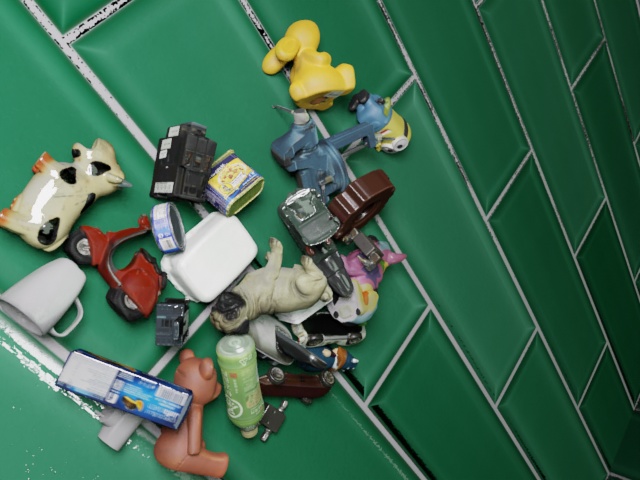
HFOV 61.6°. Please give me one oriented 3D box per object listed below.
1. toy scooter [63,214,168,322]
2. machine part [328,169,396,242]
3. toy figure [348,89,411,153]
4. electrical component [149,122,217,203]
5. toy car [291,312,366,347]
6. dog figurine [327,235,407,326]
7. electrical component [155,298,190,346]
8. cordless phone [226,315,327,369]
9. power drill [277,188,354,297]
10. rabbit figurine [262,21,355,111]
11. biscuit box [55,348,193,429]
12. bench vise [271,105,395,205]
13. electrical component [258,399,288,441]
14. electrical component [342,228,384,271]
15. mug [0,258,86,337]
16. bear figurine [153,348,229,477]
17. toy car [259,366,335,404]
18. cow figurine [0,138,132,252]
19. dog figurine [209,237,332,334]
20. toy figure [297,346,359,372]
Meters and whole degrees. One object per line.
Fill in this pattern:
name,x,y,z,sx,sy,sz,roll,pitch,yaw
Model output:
toy scooter,-0.312,0.035,0.883,0.135,0.075,0.183,-44,115,-30
machine part,0.083,-0.072,1.147,0.179,0.179,0.056,-31,72,-34
toy figure,0.144,-0.274,1.232,0.180,0.082,0.089,39,71,-33
electrical component,-0.231,-0.131,0.907,0.058,0.115,0.134,13,87,-42
toy car,0.020,0.192,1.174,0.201,0.056,0.073,7,54,-39
dog figurine,0.111,0.085,1.203,0.219,0.108,0.191,-9,70,-42
electrical component,-0.252,0.142,0.910,0.048,0.119,0.074,2,96,-4
cordless phone,-0.081,0.195,1.017,0.146,0.184,0.088,41,73,-35
power drill,-0.002,-0.003,1.024,0.086,0.207,0.232,-34,75,-2
rabbit figurine,-0.033,-0.354,1.075,0.162,0.122,0.173,-9,86,-30
biscuit box,-0.306,0.236,0.855,0.203,0.063,0.059,24,76,-9
bench vise,0.024,-0.187,1.099,0.241,0.129,0.223,-26,119,-17
electrical component,-0.105,0.367,1.117,0.063,0.021,0.094,49,64,-31
electrical component,0.092,0.018,1.133,0.045,0.102,0.078,-43,156,7
mug,-0.400,0.086,0.808,0.109,0.081,0.107,51,53,-24
bear figurine,-0.218,0.304,0.959,0.131,0.120,0.196,30,69,-41
toy car,-0.060,0.297,1.112,0.202,0.089,0.053,16,43,-38
cow figurine,-0.376,-0.072,0.811,0.127,0.086,0.195,39,67,-29
dog figurine,-0.088,0.117,0.989,0.190,0.172,0.121,-57,165,-26
toy figure,0.021,0.262,1.186,0.154,0.064,0.057,11,75,-39
